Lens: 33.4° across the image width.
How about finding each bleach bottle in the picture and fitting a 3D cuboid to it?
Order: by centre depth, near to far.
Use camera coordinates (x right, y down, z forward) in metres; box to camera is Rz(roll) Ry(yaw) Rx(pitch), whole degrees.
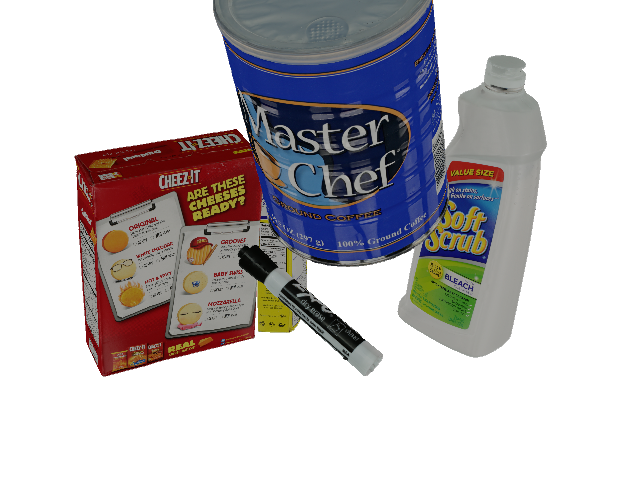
[{"bbox_3d":[0.127,-0.031,0.875,0.103,0.251,0.067,29,39,35],"label":"bleach bottle"}]

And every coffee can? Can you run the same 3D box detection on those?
[{"bbox_3d":[0.010,-0.071,0.539,0.103,0.102,0.140,0,-43,11],"label":"coffee can"}]

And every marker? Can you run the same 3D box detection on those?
[{"bbox_3d":[-0.009,0.044,0.709,0.121,0.020,0.020,40,13,17],"label":"marker"}]

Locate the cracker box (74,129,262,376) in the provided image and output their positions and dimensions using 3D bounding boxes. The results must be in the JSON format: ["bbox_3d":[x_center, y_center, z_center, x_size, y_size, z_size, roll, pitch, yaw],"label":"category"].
[{"bbox_3d":[-0.144,0.011,1.021,0.164,0.214,0.072,-12,35,-25],"label":"cracker box"}]

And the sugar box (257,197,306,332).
[{"bbox_3d":[-0.043,0.006,1.199,0.048,0.176,0.093,1,16,11],"label":"sugar box"}]
